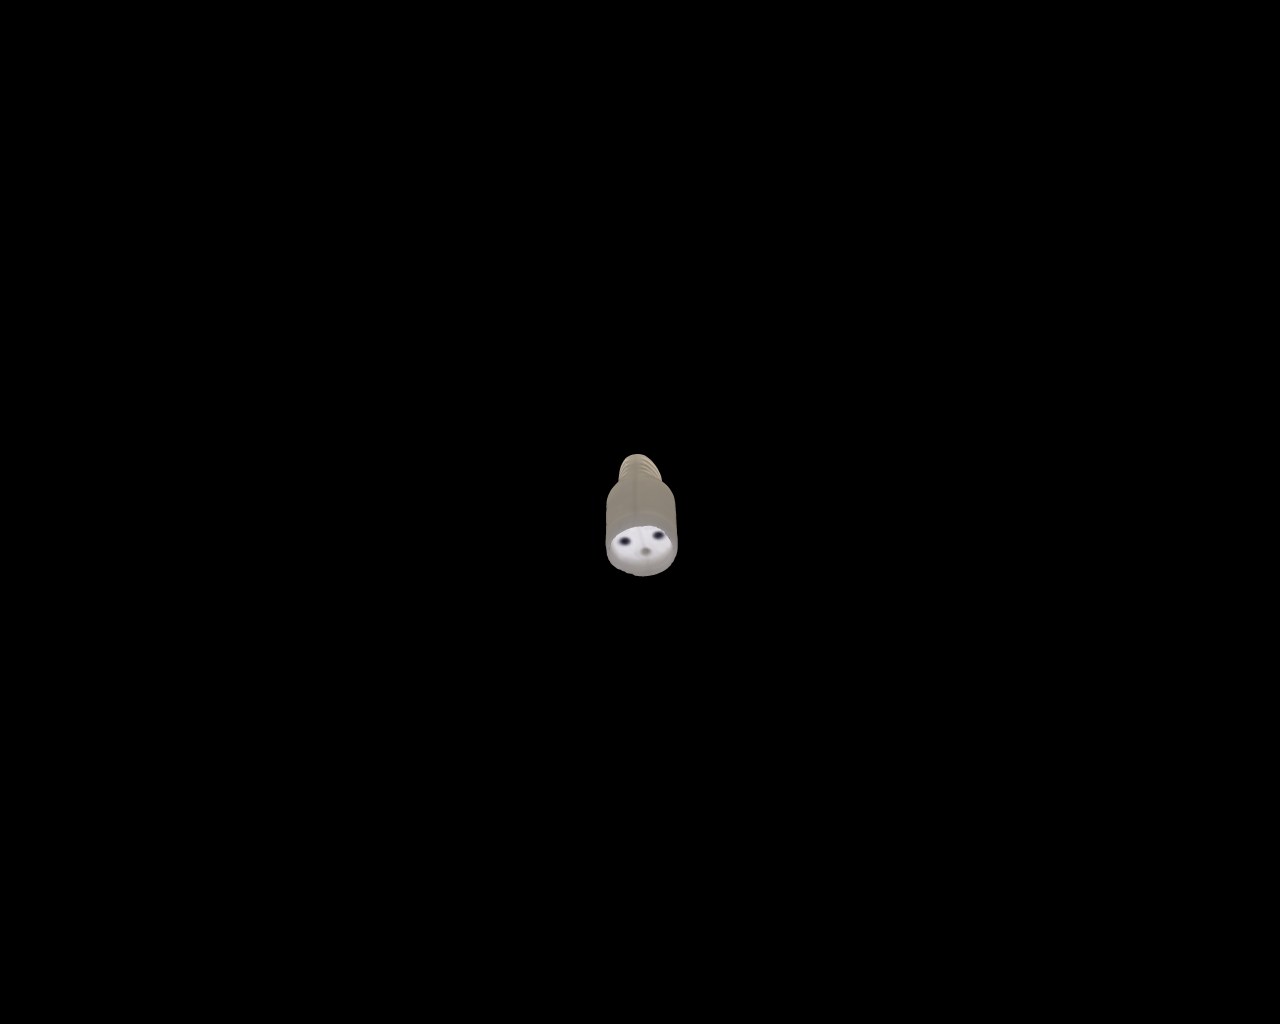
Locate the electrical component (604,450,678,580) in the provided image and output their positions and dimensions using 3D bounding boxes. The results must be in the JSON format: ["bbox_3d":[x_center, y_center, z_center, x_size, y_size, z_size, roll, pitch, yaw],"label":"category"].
[{"bbox_3d":[0.001,-0.003,0.650,0.043,0.043,0.081,0,41,0],"label":"electrical component"}]
